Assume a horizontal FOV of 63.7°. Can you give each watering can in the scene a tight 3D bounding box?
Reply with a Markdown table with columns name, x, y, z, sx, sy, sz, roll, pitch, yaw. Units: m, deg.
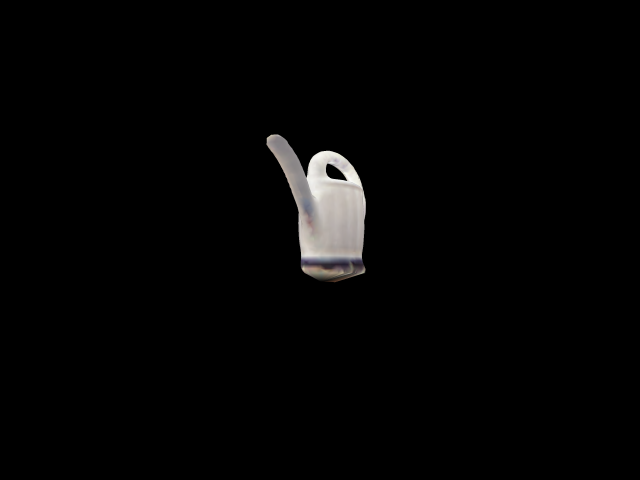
| name | x | y | z | sx | sy | sz | roll | pitch | yaw |
| --- | --- | --- | --- | --- | --- | --- | --- | --- | --- |
| watering can | 0.003 | -0.043 | 0.850 | 0.104 | 0.225 | 0.347 | -3 | -6 | 26 |
